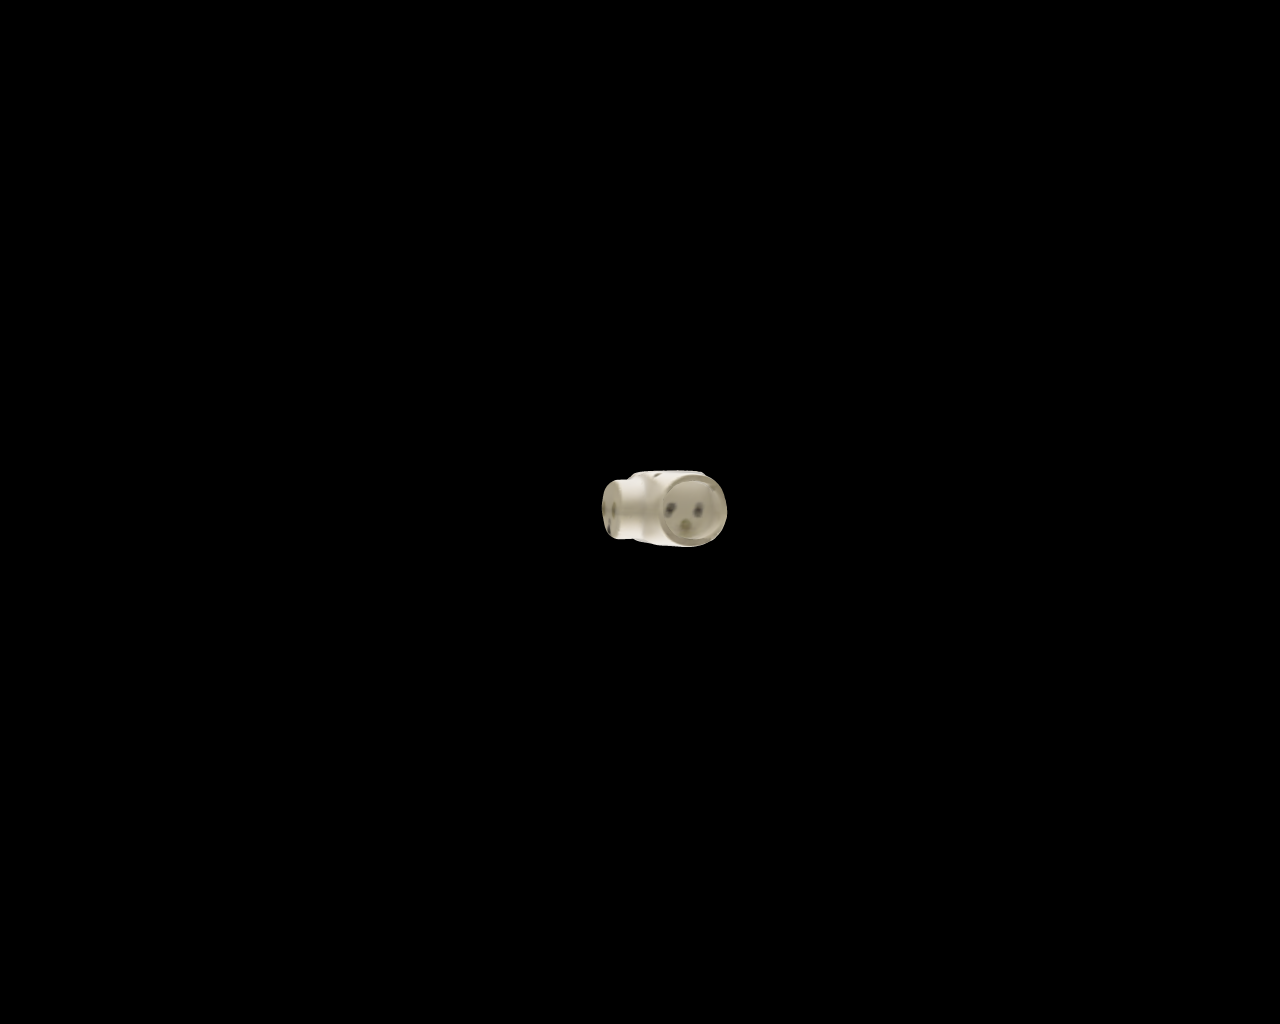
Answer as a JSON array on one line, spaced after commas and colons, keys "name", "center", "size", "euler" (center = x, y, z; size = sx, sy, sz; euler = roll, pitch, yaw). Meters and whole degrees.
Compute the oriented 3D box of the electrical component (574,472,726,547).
[{"name": "electrical component", "center": [0.001, -0.003, 0.650], "size": [0.079, 0.043, 0.077], "euler": [-1, 3, -19]}]
